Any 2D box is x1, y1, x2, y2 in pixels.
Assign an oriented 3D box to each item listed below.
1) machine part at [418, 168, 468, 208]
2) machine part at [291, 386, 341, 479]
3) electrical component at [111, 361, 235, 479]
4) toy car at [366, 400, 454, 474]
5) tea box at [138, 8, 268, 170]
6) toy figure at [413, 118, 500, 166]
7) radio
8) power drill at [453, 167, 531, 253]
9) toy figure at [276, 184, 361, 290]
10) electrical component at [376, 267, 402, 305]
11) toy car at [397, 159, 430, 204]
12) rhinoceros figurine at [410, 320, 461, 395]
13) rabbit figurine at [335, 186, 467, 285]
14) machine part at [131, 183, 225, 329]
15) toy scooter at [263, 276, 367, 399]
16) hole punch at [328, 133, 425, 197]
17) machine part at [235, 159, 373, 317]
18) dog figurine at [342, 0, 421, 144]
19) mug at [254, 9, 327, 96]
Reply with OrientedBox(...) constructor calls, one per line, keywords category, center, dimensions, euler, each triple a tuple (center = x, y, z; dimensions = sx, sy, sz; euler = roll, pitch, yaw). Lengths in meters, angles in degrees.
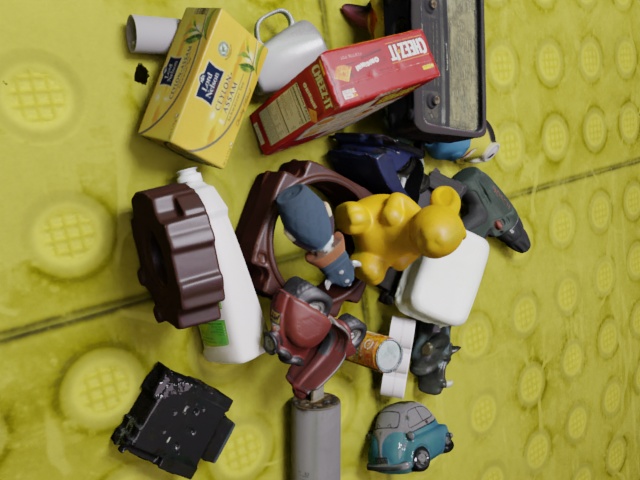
OrientedBox(category="machine part", center=(0.189, -0.057, 0.927), dimensions=(0.139, 0.084, 0.039), euler=(-50, 162, -11))
OrientedBox(category="machine part", center=(-0.007, 0.322, 0.810), dimensions=(0.079, 0.079, 0.243), euler=(-1, 95, -34))
OrientedBox(category="electrical component", center=(-0.180, 0.237, 0.699), dimensions=(0.134, 0.058, 0.115), euler=(35, 76, -30))
OrientedBox(category="toy car", center=(0.148, 0.323, 0.903), dimensions=(0.161, 0.109, 0.103), euler=(-7, 79, -42))
OrientedBox(category="tea box", center=(-0.142, -0.185, 0.666), dimensions=(0.098, 0.068, 0.169), euler=(22, 88, -57))
OrientedBox(category="toy figure", center=(0.244, -0.182, 0.946), dimensions=(0.180, 0.082, 0.089), euler=(2, 94, -32))
OrientedBox(category="radio", center=(0.164, -0.257, 0.767), dimensions=(0.131, 0.073, 0.229), euler=(-4, 92, -28))
OrientedBox(category="power drill", center=(0.297, -0.003, 0.994), dimensions=(0.207, 0.086, 0.231), euler=(-46, 114, -19))
OrientedBox(category="toy figure", center=(0.000, -0.002, 0.703), dimensions=(0.154, 0.064, 0.058), euler=(58, 26, -28))
OrientedBox(category="electrical component", center=(0.125, 0.058, 0.901), dimensions=(0.078, 0.045, 0.102), euler=(37, 73, -31))
OrientedBox(category="toy car", center=(0.130, -0.057, 0.875), dimensions=(0.073, 0.056, 0.201), euler=(37, 63, -45))
OrientedBox(category="rhinoceros figurine", center=(0.197, 0.175, 0.947), dimensions=(0.112, 0.073, 0.190), euler=(10, 85, -45))
OrientedBox(category="rabbit figurine", center=(0.129, -0.008, 0.721), dimensions=(0.162, 0.173, 0.121), euler=(-16, 98, -29))
OrientedBox(category="machine part", center=(-0.171, 0.018, 0.626), dimensions=(0.056, 0.179, 0.179), euler=(-15, 101, -31))
OrientedBox(category="toy scooter", center=(-0.017, 0.137, 0.706), dimensions=(0.135, 0.075, 0.183), euler=(-55, 135, -8))
OrientedBox(category="hole punch", center=(0.080, -0.110, 0.813), dimensions=(0.115, 0.142, 0.092), euler=(14, 94, -41))
OrientedBox(category="machine part", center=(-0.014, 0.000, 0.780), dimensions=(0.201, 0.087, 0.201), euler=(24, 78, -32))
OrientedBox(category="dog figurine", center=(0.119, -0.283, 0.843), dimensions=(0.219, 0.109, 0.191), euler=(38, 75, -25))
OrientedBox(category="mug", center=(-0.055, -0.254, 0.739), dimensions=(0.107, 0.081, 0.109), euler=(-34, 116, -18))
